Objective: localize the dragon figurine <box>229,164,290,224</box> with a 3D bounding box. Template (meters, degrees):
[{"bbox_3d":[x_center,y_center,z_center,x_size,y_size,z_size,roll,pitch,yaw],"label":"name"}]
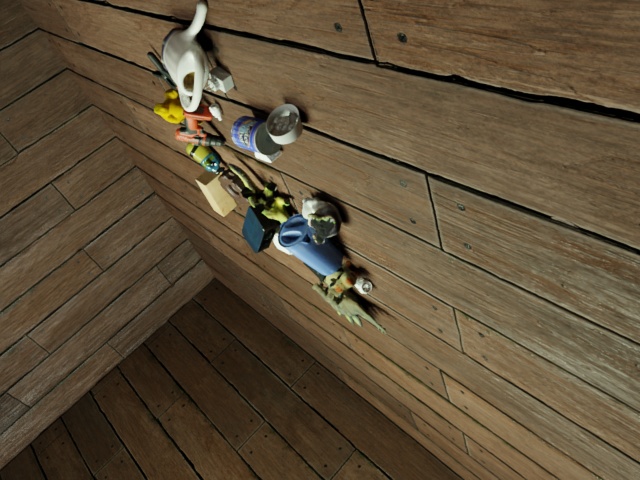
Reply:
[{"bbox_3d":[-0.192,-0.127,1.973,0.416,0.123,0.238,46,171,30],"label":"dragon figurine"}]

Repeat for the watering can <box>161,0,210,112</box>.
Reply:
[{"bbox_3d":[-0.381,-0.550,1.496,0.228,0.104,0.339,52,139,37],"label":"watering can"}]

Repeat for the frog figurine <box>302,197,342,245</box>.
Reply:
[{"bbox_3d":[0.005,-0.084,1.662,0.135,0.122,0.163,48,-162,-29],"label":"frog figurine"}]
